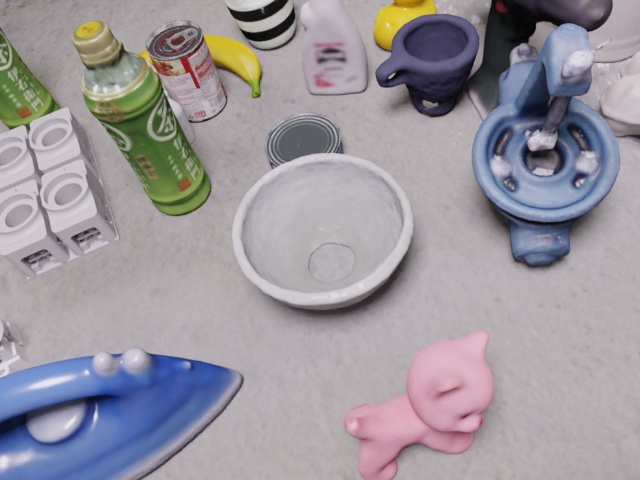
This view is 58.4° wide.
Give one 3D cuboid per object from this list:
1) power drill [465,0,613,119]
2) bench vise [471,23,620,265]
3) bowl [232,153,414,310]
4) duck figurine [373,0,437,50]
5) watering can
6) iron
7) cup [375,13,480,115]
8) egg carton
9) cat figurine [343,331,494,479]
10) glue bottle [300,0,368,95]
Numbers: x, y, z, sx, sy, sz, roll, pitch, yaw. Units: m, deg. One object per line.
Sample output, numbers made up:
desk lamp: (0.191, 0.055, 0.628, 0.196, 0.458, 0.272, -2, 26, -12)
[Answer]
power drill: (0.200, -0.210, 0.569, 0.075, 0.209, 0.229, -17, 56, -1)
bench vise: (0.182, -0.111, 0.501, 0.121, 0.220, 0.207, -17, 56, 0)
bowl: (0.005, 0.002, 0.546, 0.167, 0.075, 0.167, -5, 57, 7)
duck figurine: (0.106, -0.298, 0.717, 0.077, 0.086, 0.105, 27, 66, 25)
watering can: (0.317, -0.298, 0.613, 0.173, 0.194, 0.101, -12, 56, 3)
iron: (-0.201, 0.134, 0.457, 0.258, 0.142, 0.118, -21, 56, -4)
cup: (0.116, -0.179, 0.632, 0.118, 0.095, 0.091, -29, 57, -9)
egg carton: (0.366, -0.133, 0.573, 0.150, 0.069, 0.107, 30, 67, 26)
cat figurine: (0.077, 0.122, 0.429, 0.128, 0.118, 0.067, -22, 56, -4)
glue bottle: (0.010, -0.239, 0.643, 0.078, 0.173, 0.037, -4, 57, 8)
